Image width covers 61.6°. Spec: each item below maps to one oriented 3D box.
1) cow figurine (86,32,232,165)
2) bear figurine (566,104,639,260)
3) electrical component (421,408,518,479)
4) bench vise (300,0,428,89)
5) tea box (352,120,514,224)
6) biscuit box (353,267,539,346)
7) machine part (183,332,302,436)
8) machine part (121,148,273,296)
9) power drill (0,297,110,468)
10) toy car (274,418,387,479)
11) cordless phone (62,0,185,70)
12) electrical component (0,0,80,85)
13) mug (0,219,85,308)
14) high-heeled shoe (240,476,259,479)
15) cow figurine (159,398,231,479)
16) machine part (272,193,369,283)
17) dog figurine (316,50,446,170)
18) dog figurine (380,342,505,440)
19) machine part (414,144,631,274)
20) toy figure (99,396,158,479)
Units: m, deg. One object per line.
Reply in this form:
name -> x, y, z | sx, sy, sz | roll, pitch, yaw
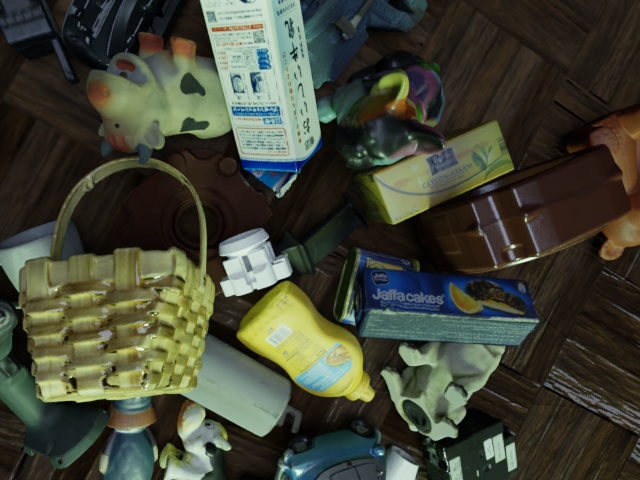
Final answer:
cow figurine -> -0.158, -0.144, 0.559 | 0.086, 0.195, 0.127 | 13, 101, 23
bear figurine -> 0.411, -0.072, 0.720 | 0.120, 0.132, 0.195 | -24, 94, -1
electrical component -> 0.208, 0.301, 0.734 | 0.134, 0.058, 0.114 | -11, 99, -26
bench vise -> 0.006, -0.301, 0.597 | 0.240, 0.129, 0.223 | 35, 107, -32
tea box -> 0.137, -0.083, 0.670 | 0.170, 0.098, 0.068 | -23, 99, -8
biscuit box -> 0.143, 0.079, 0.627 | 0.203, 0.062, 0.059 | 5, 50, -6
machine part -> -0.123, 0.162, 0.645 | 0.243, 0.079, 0.079 | 32, 88, -13
machine part -> -0.143, -0.019, 0.634 | 0.179, 0.056, 0.179 | -2, 97, -12
power drill -> -0.312, 0.138, 0.544 | 0.207, 0.232, 0.086 | 57, 46, -30
toy car -> 0.026, 0.294, 0.658 | 0.161, 0.103, 0.109 | 7, 106, -37
cordless phone -> -0.253, -0.271, 0.584 | 0.184, 0.089, 0.146 | 27, 90, -3
electrical component -> -0.303, -0.219, 0.570 | 0.048, 0.075, 0.119 | -21, 103, -10
mug -> -0.305, 0.045, 0.591 | 0.109, 0.081, 0.107 | -24, 109, -15
high-heeled shoe -> 0.007, 0.362, 0.713 | 0.249, 0.086, 0.145 | -4, 65, -30
cow figurine -> -0.146, 0.280, 0.655 | 0.098, 0.068, 0.167 | 15, 94, -17
machine part -> -0.001, -0.002, 0.664 | 0.139, 0.039, 0.084 | -37, 139, -15
dog figurine -> 0.087, -0.145, 0.591 | 0.191, 0.219, 0.108 | -34, 105, -7
dog figurine -> 0.191, 0.158, 0.717 | 0.190, 0.172, 0.121 | -29, 65, -34
machine part -> 0.232, -0.032, 0.634 | 0.201, 0.201, 0.087 | -24, 92, -17
toy figure -> -0.227, 0.227, 0.637 | 0.058, 0.064, 0.154 | 2, 90, 24
